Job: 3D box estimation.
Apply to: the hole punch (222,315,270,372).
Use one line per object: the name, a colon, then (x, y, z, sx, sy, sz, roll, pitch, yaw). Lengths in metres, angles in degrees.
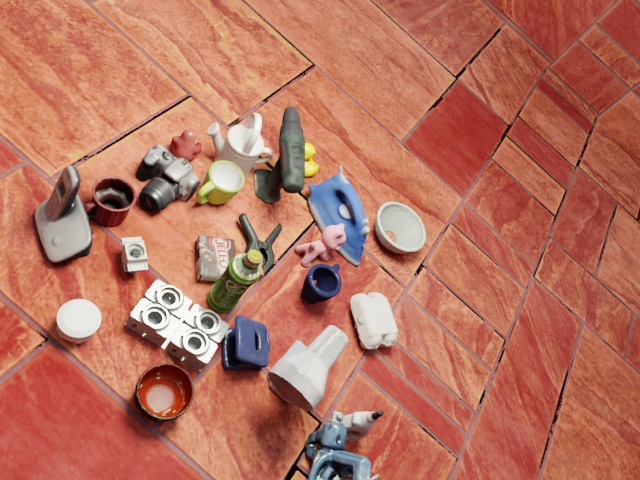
hole punch: (-0.154, 0.226, 1.259, 0.101, 0.091, 0.108, 10, 56, -26)

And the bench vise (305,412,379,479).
bench vise: (0.032, 0.444, 1.145, 0.122, 0.219, 0.207, 2, 60, -30)

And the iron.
iron: (0.075, -0.070, 1.559, 0.119, 0.141, 0.258, -16, 70, -38)

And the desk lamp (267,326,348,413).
desk lamp: (-0.033, 0.274, 1.220, 0.118, 0.213, 0.204, 43, 48, 0)

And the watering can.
watering can: (-0.202, -0.247, 1.468, 0.173, 0.193, 0.101, -5, 64, -34)

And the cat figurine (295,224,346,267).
cat figurine: (0.014, 0.005, 1.488, 0.128, 0.117, 0.067, -20, 72, -38)

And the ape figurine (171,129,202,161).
ape figurine: (-0.337, -0.246, 1.453, 0.078, 0.092, 0.076, 29, 50, -12)

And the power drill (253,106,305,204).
power drill: (-0.100, -0.202, 1.492, 0.076, 0.208, 0.229, 6, 58, -28)

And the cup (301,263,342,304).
cup: (0.000, 0.110, 1.427, 0.092, 0.094, 0.118, 43, 48, 0)

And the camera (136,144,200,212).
camera: (-0.374, -0.142, 1.357, 0.143, 0.100, 0.137, 38, 48, -4)

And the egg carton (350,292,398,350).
egg carton: (0.135, 0.206, 1.464, 0.107, 0.069, 0.150, -1, 62, -32)

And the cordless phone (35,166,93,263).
cordless phone: (-0.509, -0.051, 1.158, 0.094, 0.184, 0.147, -15, 70, -37)

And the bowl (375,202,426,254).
bowl: (0.220, -0.023, 1.662, 0.168, 0.074, 0.167, 16, 54, -22)

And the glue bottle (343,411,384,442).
glue bottle: (0.087, 0.397, 1.241, 0.078, 0.173, 0.037, 18, 53, -21)

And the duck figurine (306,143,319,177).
duck figurine: (-0.042, -0.236, 1.632, 0.105, 0.086, 0.077, 36, 49, -7)
